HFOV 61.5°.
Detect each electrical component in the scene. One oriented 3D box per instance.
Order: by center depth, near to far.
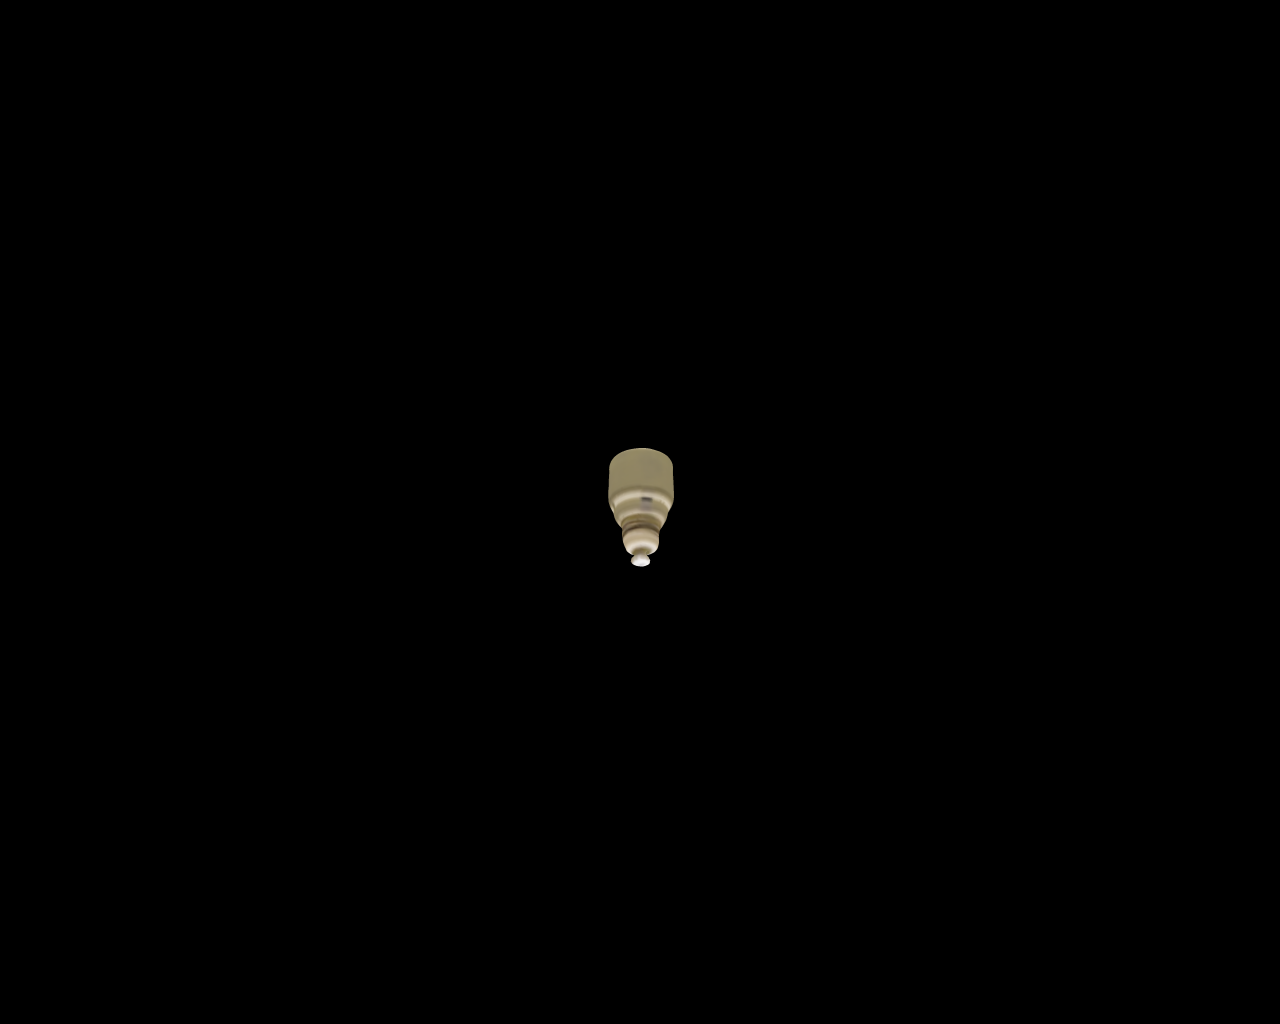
[{"bbox_3d":[0.001,-0.003,0.650,0.040,0.078,0.040,0,-30,0],"label":"electrical component"}]
